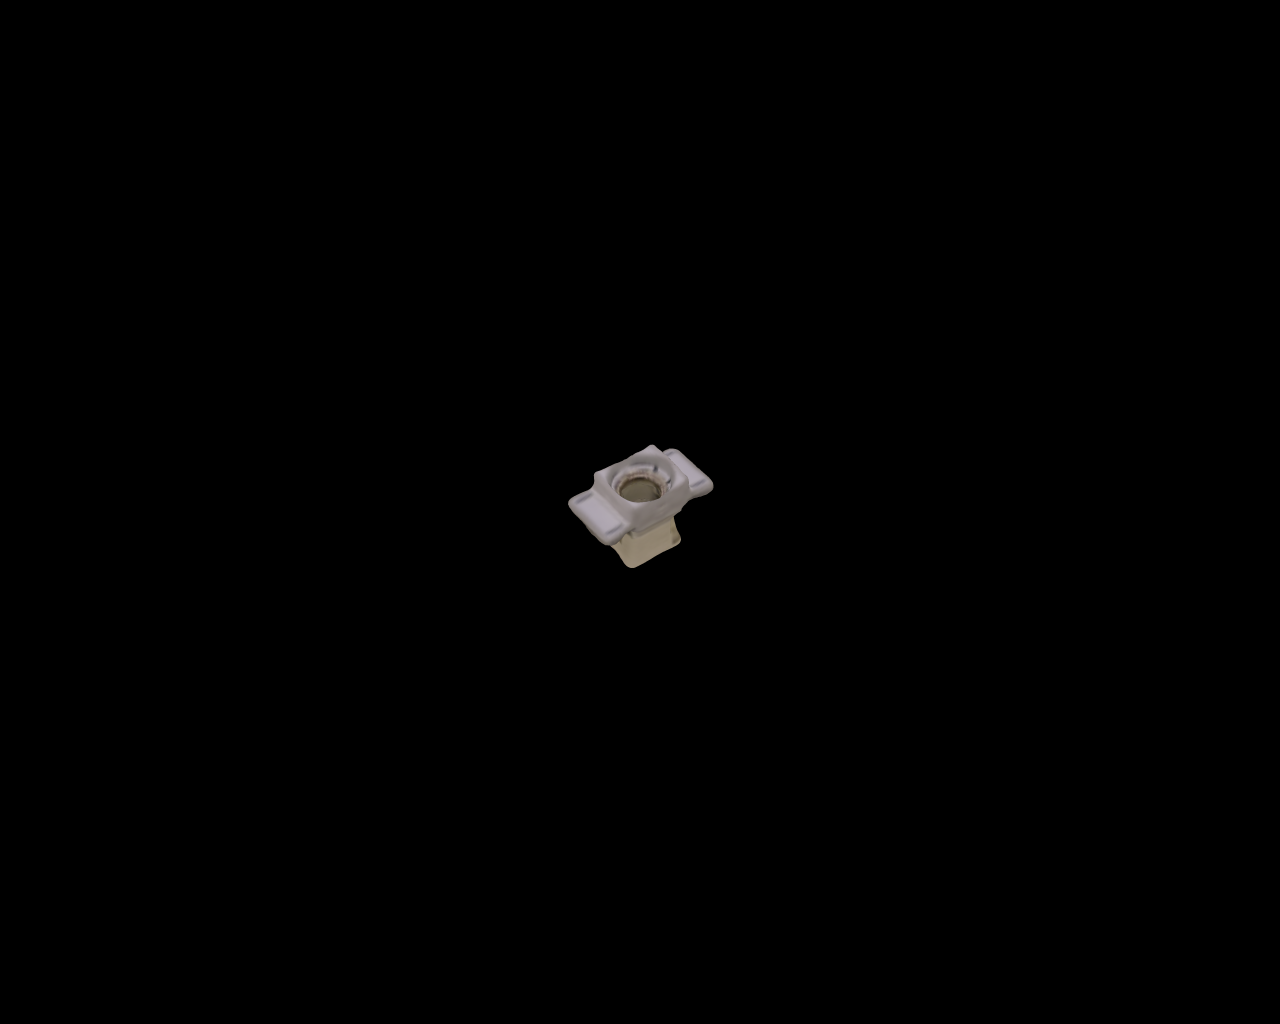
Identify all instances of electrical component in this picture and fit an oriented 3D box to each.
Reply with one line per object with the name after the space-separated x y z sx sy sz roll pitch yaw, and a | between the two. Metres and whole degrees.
0.001 -0.003 0.650 0.081 0.063 0.042 -27 53 -22 | electrical component
